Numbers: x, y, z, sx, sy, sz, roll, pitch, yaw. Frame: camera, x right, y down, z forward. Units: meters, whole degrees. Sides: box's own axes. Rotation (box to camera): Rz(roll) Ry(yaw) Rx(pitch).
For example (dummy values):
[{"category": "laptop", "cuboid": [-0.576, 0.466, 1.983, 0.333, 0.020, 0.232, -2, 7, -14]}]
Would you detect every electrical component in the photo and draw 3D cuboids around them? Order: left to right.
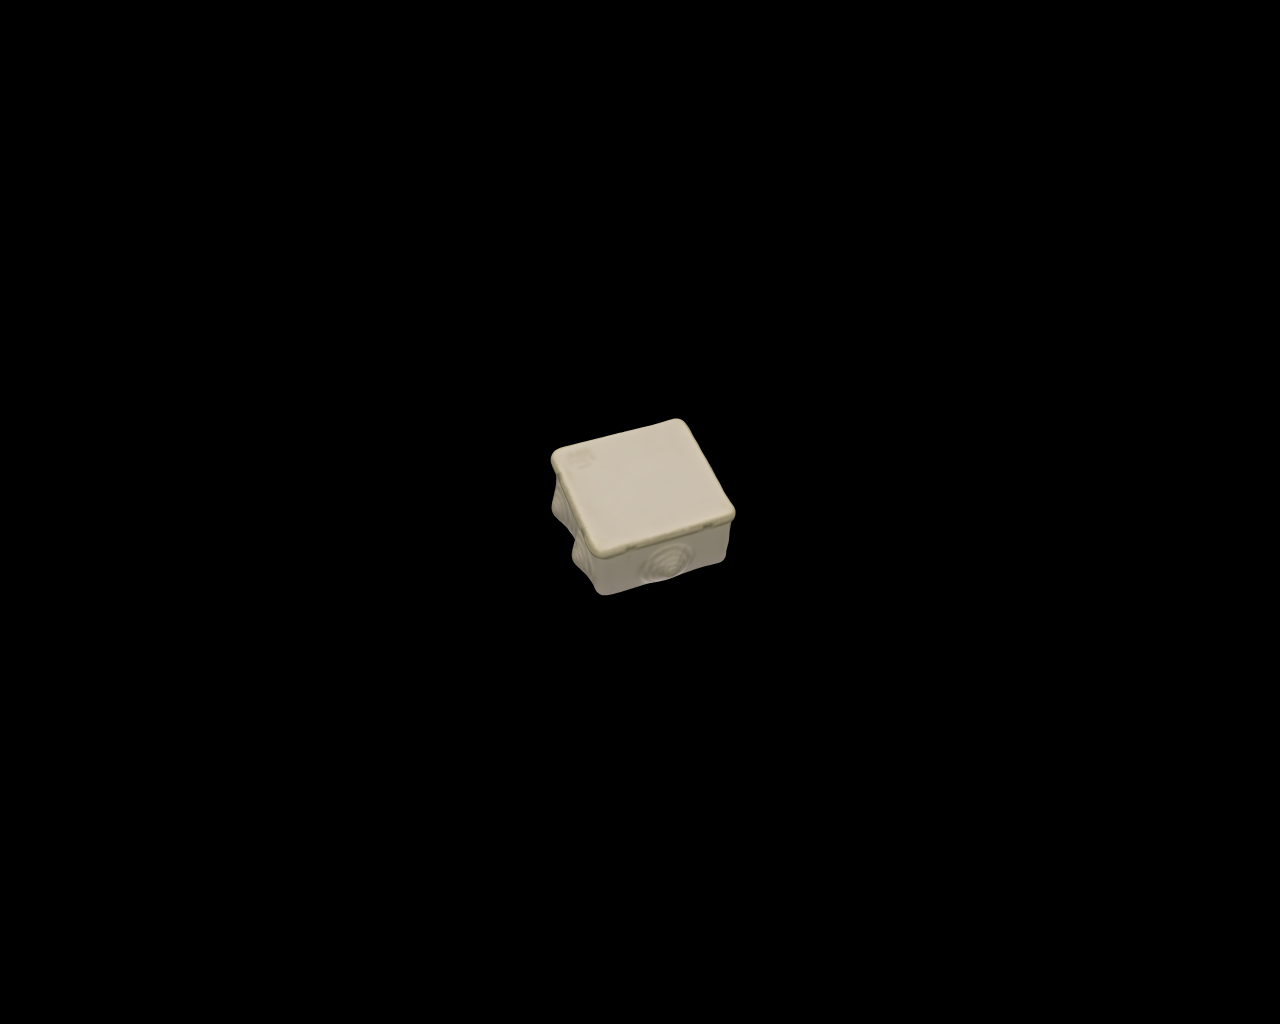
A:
[{"category": "electrical component", "cuboid": [0.001, -0.003, 0.650, 0.100, 0.100, 0.048, -16, -39, -13]}]
